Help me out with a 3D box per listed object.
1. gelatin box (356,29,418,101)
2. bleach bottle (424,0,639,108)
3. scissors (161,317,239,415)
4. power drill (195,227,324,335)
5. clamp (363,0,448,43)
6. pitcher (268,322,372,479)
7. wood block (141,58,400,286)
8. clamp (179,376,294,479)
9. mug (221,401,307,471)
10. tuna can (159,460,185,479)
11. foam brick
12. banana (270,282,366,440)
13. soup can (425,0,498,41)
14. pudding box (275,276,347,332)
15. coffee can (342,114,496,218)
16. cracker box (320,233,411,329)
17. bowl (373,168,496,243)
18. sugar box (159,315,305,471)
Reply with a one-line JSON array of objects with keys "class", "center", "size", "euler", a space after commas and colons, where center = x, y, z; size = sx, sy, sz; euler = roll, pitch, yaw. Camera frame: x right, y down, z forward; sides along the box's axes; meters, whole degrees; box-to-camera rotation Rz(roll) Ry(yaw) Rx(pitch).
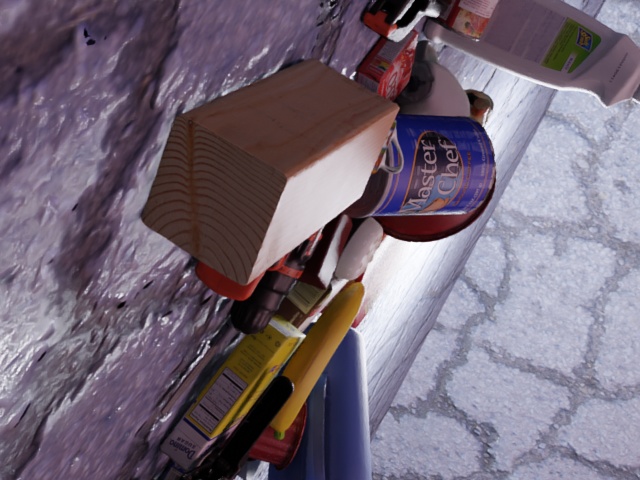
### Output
[{"class": "gelatin box", "center": [0.064, -0.162, 1.062], "size": [0.073, 0.030, 0.089], "euler": [-54, 167, -23]}, {"class": "bleach bottle", "center": [0.245, -0.208, 1.155], "size": [0.103, 0.251, 0.068], "euler": [-62, 168, 13]}, {"class": "scissors", "center": [-0.096, 0.104, 1.086], "size": [0.201, 0.016, 0.096], "euler": [-55, 168, -18]}, {"class": "power drill", "center": [-0.050, 0.009, 0.954], "size": [0.184, 0.057, 0.187], "euler": [-64, 171, 6]}, {"class": "clamp", "center": [0.092, -0.228, 0.998], "size": [0.171, 0.039, 0.120], "euler": [-46, 158, -32]}, {"class": "pitcher", "center": [0.001, 0.225, 1.318], "size": [0.149, 0.144, 0.243], "euler": [-27, -128, 43]}, {"class": "wood block", "center": [-0.030, -0.059, 0.786], "size": [0.205, 0.090, 0.091], "euler": [-38, 156, -58]}, {"class": "clamp", "center": [-0.097, 0.230, 1.118], "size": [0.164, 0.036, 0.210], "euler": [-44, 169, -28]}, {"class": "mug", "center": [-0.076, 0.218, 1.238], "size": [0.093, 0.081, 0.117], "euler": [-88, -156, -45]}, {"class": "tuna can", "center": [-0.152, 0.267, 1.213], "size": [0.086, 0.034, 0.086], "euler": [-55, 168, -19]}, {"class": "foam brick", "center": [-0.007, 0.001, 1.077], "size": [0.051, 0.053, 0.078], "euler": [58, 53, -69]}, {"class": "banana", "center": [-0.010, 0.129, 1.157], "size": [0.198, 0.037, 0.069], "euler": [-59, 176, 0]}, {"class": "soup can", "center": [0.156, -0.266, 1.098], "size": [0.102, 0.068, 0.068], "euler": [-64, 167, 20]}, {"class": "pudding box", "center": [-0.017, 0.072, 1.238], "size": [0.114, 0.039, 0.090], "euler": [-48, 174, 22]}, {"class": "coffee can", "center": [0.088, -0.074, 1.058], "size": [0.140, 0.103, 0.103], "euler": [-2, 129, -36]}, {"class": "cracker box", "center": [0.068, -0.002, 1.368], "size": [0.164, 0.072, 0.214], "euler": [-53, 166, -28]}, {"class": "bowl", "center": [0.119, -0.079, 1.229], "size": [0.162, 0.162, 0.055], "euler": [-56, 149, -16]}, {"class": "sugar box", "center": [-0.091, 0.161, 1.135], "size": [0.176, 0.048, 0.093], "euler": [-55, 169, 5]}]
